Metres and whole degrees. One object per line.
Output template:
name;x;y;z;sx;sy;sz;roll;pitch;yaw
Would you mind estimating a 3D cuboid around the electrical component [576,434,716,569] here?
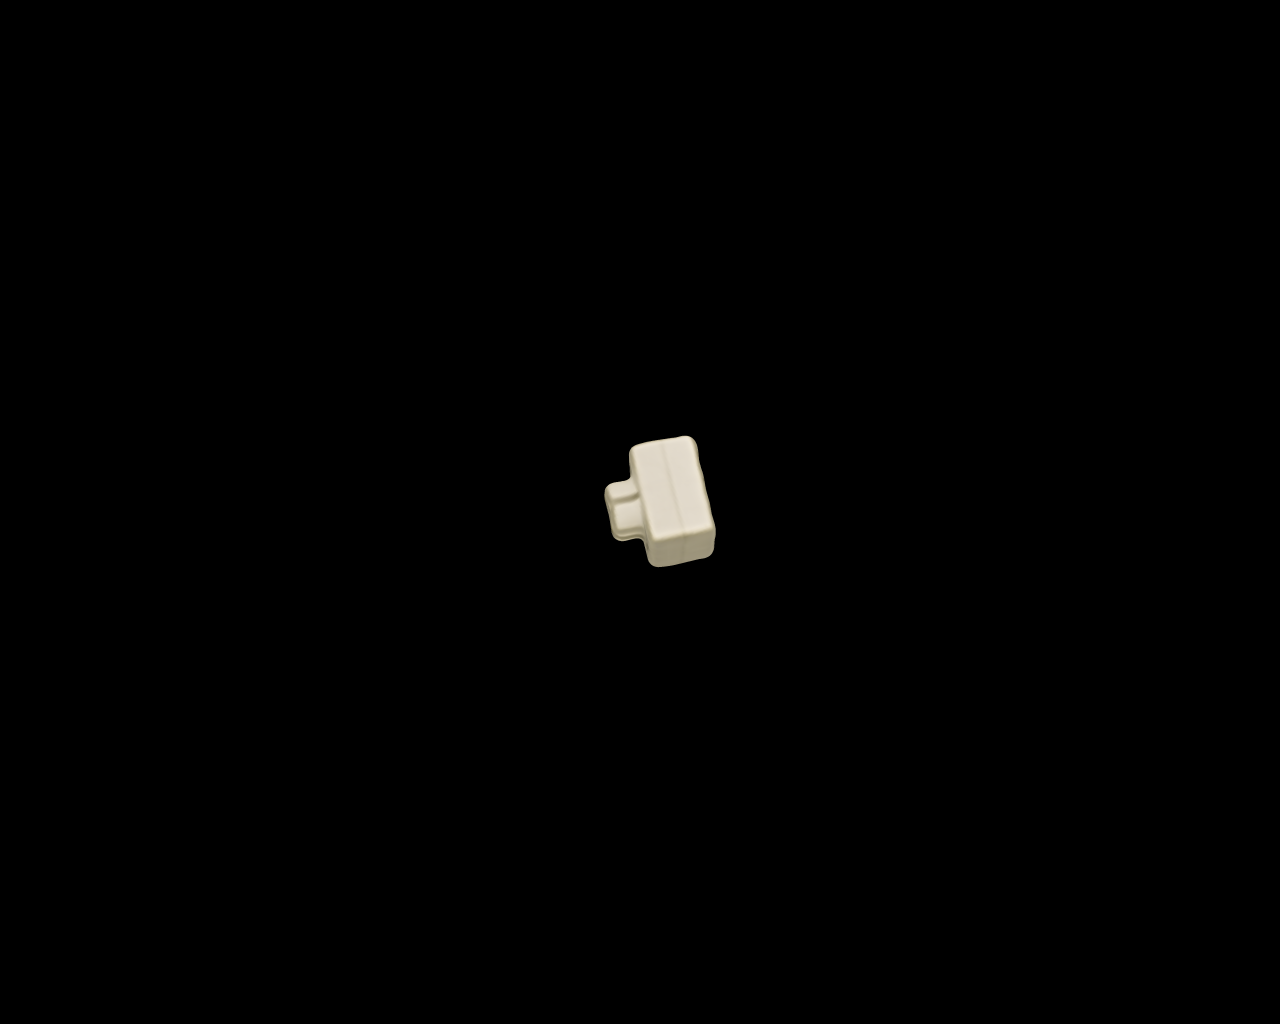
electrical component;0.001;-0.003;0.650;0.077;0.066;0.047;-11;-24;-5
